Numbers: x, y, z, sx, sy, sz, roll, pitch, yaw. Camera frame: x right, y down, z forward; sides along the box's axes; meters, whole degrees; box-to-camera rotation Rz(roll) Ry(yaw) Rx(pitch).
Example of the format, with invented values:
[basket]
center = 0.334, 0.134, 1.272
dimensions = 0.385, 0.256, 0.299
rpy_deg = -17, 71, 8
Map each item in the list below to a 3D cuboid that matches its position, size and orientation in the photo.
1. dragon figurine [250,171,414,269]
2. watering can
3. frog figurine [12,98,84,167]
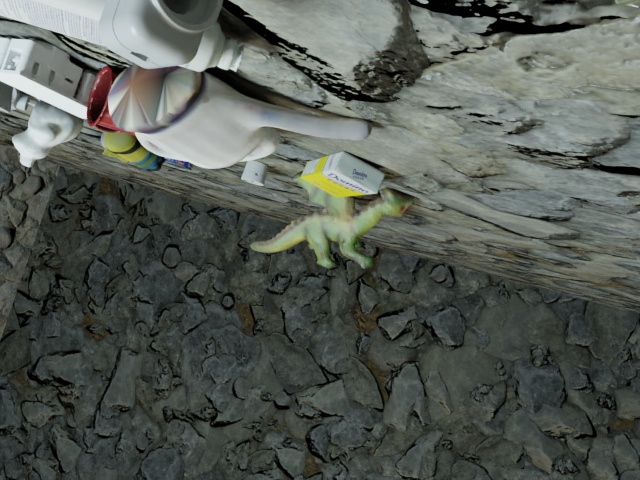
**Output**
[dragon figurine]
center = 0.004, -0.058, 1.154
dimensions = 0.410, 0.237, 0.125
rpy_deg = 1, 34, 16
[watering can]
center = -0.125, -0.163, 0.686
dimensions = 0.347, 0.105, 0.222
rpy_deg = -3, -16, 29
[frog figurine]
center = -0.588, -0.229, 1.111
dimensions = 0.122, 0.160, 0.137
rpy_deg = 17, -5, -23
